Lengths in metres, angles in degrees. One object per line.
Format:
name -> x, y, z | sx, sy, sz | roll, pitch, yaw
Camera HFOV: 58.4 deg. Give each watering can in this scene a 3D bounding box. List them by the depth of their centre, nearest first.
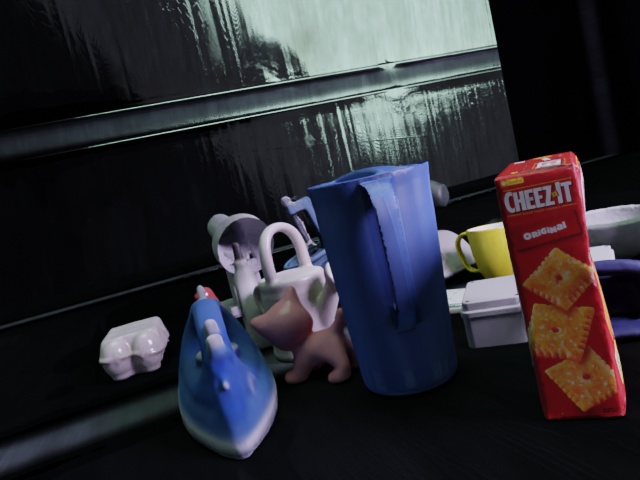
watering can -> -0.032, 0.067, 0.834 | 0.172, 0.194, 0.101 | -11, 7, 18

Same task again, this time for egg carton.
egg carton -> -0.312, 0.182, 0.974 | 0.107, 0.069, 0.150 | -15, 7, -12

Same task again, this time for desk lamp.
desk lamp -> -0.172, 0.048, 1.194 | 0.118, 0.213, 0.202 | -17, 7, -25

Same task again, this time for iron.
iron -> -0.117, 0.135, 0.663 | 0.119, 0.141, 0.258 | -15, 7, -14

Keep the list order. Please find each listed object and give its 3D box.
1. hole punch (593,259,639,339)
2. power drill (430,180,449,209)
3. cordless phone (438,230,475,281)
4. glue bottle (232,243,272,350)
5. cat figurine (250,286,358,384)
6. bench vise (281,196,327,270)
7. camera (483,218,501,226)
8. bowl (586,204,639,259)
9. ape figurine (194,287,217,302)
hole punch -> 0.314, 0.060, 0.653 | 0.108, 0.091, 0.101 | -10, 7, 24
power drill -> 0.177, -0.040, 1.257 | 0.228, 0.208, 0.076 | -9, 8, 31
cordless phone -> 0.216, -0.017, 1.085 | 0.148, 0.185, 0.093 | -19, 9, -42
glue bottle -> -0.116, 0.087, 0.926 | 0.037, 0.173, 0.078 | -16, 7, -18
cat figurine -> -0.019, 0.117, 0.725 | 0.127, 0.118, 0.067 | -10, 8, 27
bench vise -> 0.004, 0.004, 1.180 | 0.208, 0.220, 0.121 | -18, 8, -32
camera -> 0.405, -0.026, 1.155 | 0.143, 0.101, 0.136 | -18, 8, -36
bowl -> 0.480, -0.006, 0.945 | 0.167, 0.075, 0.167 | -13, 7, 2
ape figurine -> -0.210, 0.134, 1.077 | 0.076, 0.092, 0.077 | -15, 7, -15
